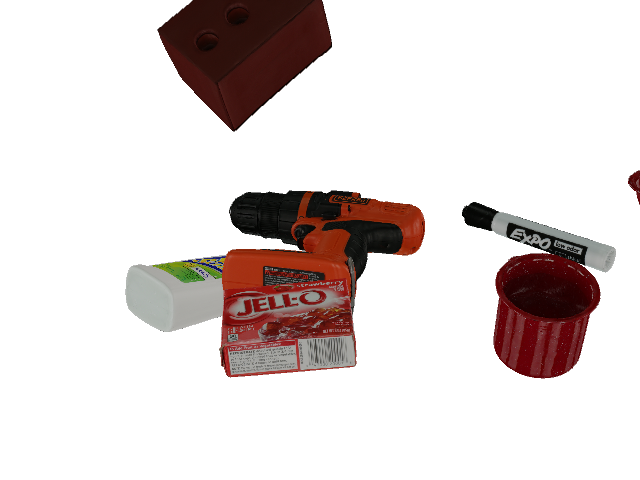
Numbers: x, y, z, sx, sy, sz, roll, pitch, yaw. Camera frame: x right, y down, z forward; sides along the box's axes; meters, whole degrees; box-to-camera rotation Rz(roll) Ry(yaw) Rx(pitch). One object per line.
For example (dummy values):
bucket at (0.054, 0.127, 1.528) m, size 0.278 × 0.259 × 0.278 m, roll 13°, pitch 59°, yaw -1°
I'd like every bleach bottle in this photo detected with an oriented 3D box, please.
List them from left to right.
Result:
bleach bottle at (-0.119, 0.052, 1.372) m, size 0.250 × 0.068 × 0.103 m, roll -13°, pitch 28°, yaw -43°

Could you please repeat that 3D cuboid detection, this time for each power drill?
power drill at (-0.016, 0.004, 0.915) m, size 0.185 × 0.057 × 0.187 m, roll 4°, pitch 22°, yaw 17°

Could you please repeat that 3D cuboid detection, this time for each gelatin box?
gelatin box at (-0.023, 0.058, 0.725) m, size 0.089 × 0.030 × 0.073 m, roll -5°, pitch 28°, yaw 0°

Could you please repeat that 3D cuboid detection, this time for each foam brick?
foam brick at (-0.041, -0.112, 0.590) m, size 0.053 × 0.078 × 0.051 m, roll 44°, pitch -9°, yaw 22°

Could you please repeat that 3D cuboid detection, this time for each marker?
marker at (0.157, -0.004, 0.783) m, size 0.121 × 0.020 × 0.020 m, roll 21°, pitch 13°, yaw 34°

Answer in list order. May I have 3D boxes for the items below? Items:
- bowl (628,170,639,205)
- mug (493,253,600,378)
bowl at (0.374, -0.028, 1.017) m, size 0.162 × 0.055 × 0.162 m, roll 0°, pitch 19°, yaw 0°
mug at (0.199, 0.064, 0.988) m, size 0.093 × 0.081 × 0.117 m, roll -12°, pitch 41°, yaw -14°
